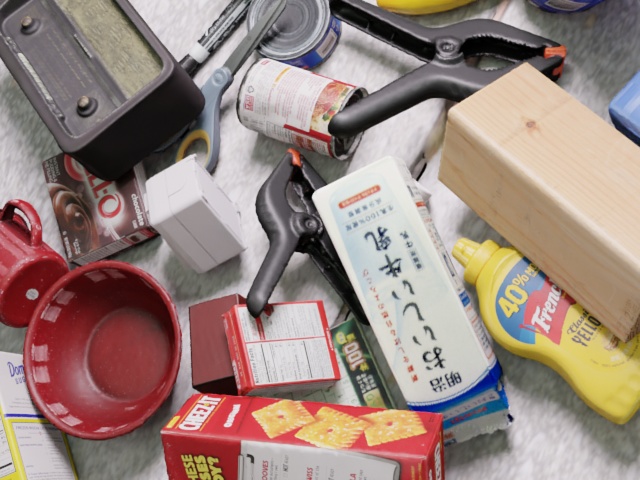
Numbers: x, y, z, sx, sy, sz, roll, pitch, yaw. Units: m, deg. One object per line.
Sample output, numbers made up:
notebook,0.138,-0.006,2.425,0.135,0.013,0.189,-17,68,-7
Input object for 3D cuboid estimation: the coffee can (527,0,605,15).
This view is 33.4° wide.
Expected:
coffee can,0.216,-0.240,0.848,0.102,0.140,0.103,0,94,-4

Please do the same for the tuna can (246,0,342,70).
tuna can,-0.025,-0.202,0.995,0.086,0.033,0.086,-4,78,18

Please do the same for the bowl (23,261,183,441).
bowl,-0.189,0.102,0.977,0.162,0.055,0.162,-4,78,18

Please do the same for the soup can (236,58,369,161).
soup can,-0.016,-0.118,0.956,0.102,0.068,0.068,21,86,21

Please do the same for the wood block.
wood block,0.198,-0.033,0.827,0.090,0.090,0.206,-32,60,-22

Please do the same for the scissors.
scissors,-0.087,-0.129,0.991,0.202,0.016,0.096,-33,78,23

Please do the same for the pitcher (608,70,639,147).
pitcher,0.351,-0.141,0.814,0.243,0.144,0.149,-45,54,9

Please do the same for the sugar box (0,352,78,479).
sugar box,-0.268,0.191,0.967,0.048,0.093,0.176,-27,71,12

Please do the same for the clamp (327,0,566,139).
clamp,0.102,-0.160,0.919,0.210,0.036,0.164,-6,54,-3

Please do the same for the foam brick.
foam brick,-0.080,0.094,0.935,0.051,0.053,0.078,-16,61,19

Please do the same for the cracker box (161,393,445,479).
cracker box,-0.007,0.213,0.851,0.214,0.072,0.164,2,113,19

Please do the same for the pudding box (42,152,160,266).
pudding box,-0.208,-0.041,1.022,0.090,0.039,0.113,-24,73,13

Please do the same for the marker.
marker,-0.100,-0.199,1.028,0.020,0.020,0.121,44,95,21

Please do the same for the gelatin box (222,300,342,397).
gelatin box,-0.033,0.091,0.899,0.030,0.089,0.073,-44,54,52

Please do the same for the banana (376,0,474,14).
banana,0.145,-0.250,0.948,0.198,0.037,0.070,-34,53,8

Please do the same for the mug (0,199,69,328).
mug,-0.285,0.019,0.996,0.082,0.093,0.117,33,112,31

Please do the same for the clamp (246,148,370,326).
clamp,-0.006,0.001,0.928,0.039,0.120,0.171,-40,41,48

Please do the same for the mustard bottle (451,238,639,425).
mustard bottle,0.188,0.056,0.857,0.192,0.058,0.096,35,84,22
